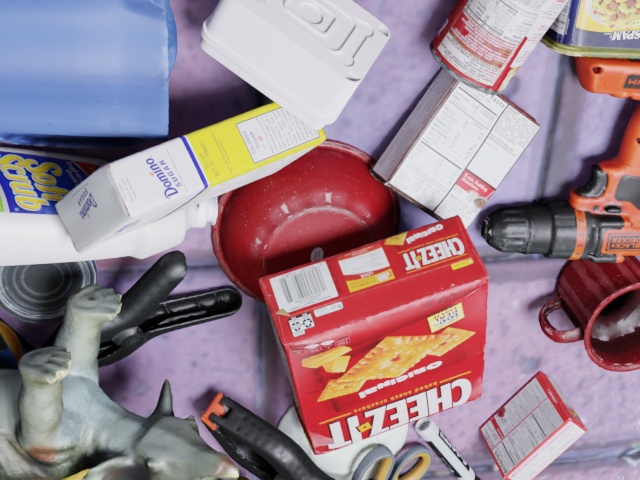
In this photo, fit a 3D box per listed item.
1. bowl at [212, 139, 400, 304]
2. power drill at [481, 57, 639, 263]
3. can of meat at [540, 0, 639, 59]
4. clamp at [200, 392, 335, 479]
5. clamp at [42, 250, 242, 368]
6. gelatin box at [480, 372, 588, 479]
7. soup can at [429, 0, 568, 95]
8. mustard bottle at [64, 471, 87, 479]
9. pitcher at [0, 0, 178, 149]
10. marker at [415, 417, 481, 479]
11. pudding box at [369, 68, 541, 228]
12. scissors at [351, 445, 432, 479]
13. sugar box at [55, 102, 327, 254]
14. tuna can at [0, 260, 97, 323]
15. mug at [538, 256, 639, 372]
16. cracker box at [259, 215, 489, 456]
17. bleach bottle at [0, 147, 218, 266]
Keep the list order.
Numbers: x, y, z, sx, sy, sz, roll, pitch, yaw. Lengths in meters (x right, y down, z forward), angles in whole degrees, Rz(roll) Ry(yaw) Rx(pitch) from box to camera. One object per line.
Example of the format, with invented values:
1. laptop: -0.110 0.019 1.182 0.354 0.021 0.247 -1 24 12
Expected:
1. bowl: -0.006 0.001 0.873 0.162 0.055 0.162 -5 120 -10
2. power drill: 0.234 -0.068 0.888 0.184 0.057 0.188 -1 121 -8
3. can of meat: 0.226 -0.187 0.816 0.102 0.057 0.084 -1 117 -13
4. clamp: -0.018 0.213 0.959 0.210 0.165 0.036 47 60 -23
5. clamp: -0.149 0.068 0.879 0.172 0.039 0.120 -29 148 19
6. gelatin box: 0.200 0.181 1.012 0.030 0.073 0.089 35 106 -28
7. soup can: 0.136 -0.168 0.789 0.068 0.068 0.102 18 125 -22
8. mustard bottle: -0.204 0.273 0.982 0.096 0.058 0.191 -26 122 -2
9. pitcher: -0.218 -0.126 0.718 0.242 0.145 0.149 -1 104 -8
10. marker: 0.131 0.216 1.048 0.020 0.020 0.121 -34 121 7
11. pudding box: 0.109 -0.073 0.858 0.090 0.039 0.113 32 97 -26
12. scissors: 0.059 0.268 1.061 0.096 0.016 0.202 -15 136 -23
13. sugar box: -0.090 -0.050 0.755 0.175 0.094 0.048 -23 89 -38
14. tuna can: -0.220 0.023 0.848 0.086 0.034 0.086 -6 120 -10
15. mug: 0.251 0.060 0.949 0.117 0.081 0.093 -19 122 -2
16. cracker box: 0.050 0.086 0.876 0.164 0.072 0.214 -18 146 -5
17. bleach bottle: -0.203 -0.029 0.797 0.250 0.102 0.068 -1 137 -21
